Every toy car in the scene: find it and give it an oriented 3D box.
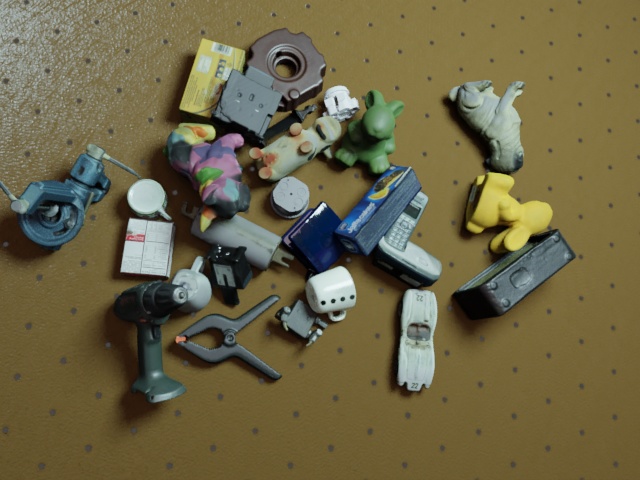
[{"bbox_3d":[0.193,0.199,1.079,0.073,0.056,0.201,8,77,-6],"label":"toy car"}]

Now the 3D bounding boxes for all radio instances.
[{"bbox_3d":[0.398,0.070,1.097,0.229,0.131,0.073,-35,86,-13],"label":"radio"}]

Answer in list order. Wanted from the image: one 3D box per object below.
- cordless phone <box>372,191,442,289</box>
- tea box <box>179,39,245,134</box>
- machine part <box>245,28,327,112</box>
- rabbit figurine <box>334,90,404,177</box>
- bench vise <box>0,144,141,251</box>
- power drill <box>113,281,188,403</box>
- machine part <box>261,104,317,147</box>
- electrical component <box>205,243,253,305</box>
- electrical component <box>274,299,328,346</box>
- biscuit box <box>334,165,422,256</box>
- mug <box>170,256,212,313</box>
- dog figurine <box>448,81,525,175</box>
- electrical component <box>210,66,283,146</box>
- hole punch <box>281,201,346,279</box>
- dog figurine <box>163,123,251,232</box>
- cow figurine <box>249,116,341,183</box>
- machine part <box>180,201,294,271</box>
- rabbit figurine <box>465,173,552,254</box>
[{"bbox_3d":[0.202,-0.005,1.114,0.147,0.088,0.184,30,71,-1],"label":"cordless phone"},{"bbox_3d":[-0.224,-0.321,1.128,0.098,0.068,0.169,16,77,-4],"label":"tea box"},{"bbox_3d":[-0.074,-0.372,1.166,0.179,0.056,0.179,2,77,-7],"label":"machine part"},{"bbox_3d":[0.118,-0.223,1.101,0.121,0.170,0.159,25,77,-3],"label":"rabbit figurine"},{"bbox_3d":[-0.466,-0.077,0.965,0.129,0.240,0.223,41,92,-1],"label":"bench vise"},{"bbox_3d":[-0.292,0.175,0.949,0.086,0.232,0.207,-17,101,-42],"label":"power drill"},{"bbox_3d":[-0.072,-0.245,1.135,0.139,0.084,0.039,-32,109,-5],"label":"machine part"},{"bbox_3d":[-0.172,0.068,1.043,0.075,0.119,0.048,3,38,19],"label":"electrical component"},{"bbox_3d":[-0.036,0.161,1.050,0.102,0.045,0.078,43,61,-9],"label":"electrical component"},{"bbox_3d":[0.118,-0.061,1.079,0.202,0.059,0.062,-49,127,-19],"label":"biscuit box"},{"bbox_3d":[-0.243,0.083,1.018,0.081,0.107,0.109,27,78,-3],"label":"mug"},{"bbox_3d":[0.367,-0.244,1.187,0.173,0.121,0.190,8,94,27],"label":"dog figurine"},{"bbox_3d":[-0.144,-0.274,1.073,0.115,0.058,0.134,23,78,-18],"label":"electrical component"},{"bbox_3d":[-0.002,-0.003,1.082,0.116,0.092,0.142,42,72,-1],"label":"hole punch"},{"bbox_3d":[-0.219,-0.117,1.012,0.192,0.108,0.219,13,41,-6],"label":"dog figurine"},{"bbox_3d":[-0.042,-0.187,1.109,0.195,0.127,0.085,-32,83,1],"label":"cow figurine"},{"bbox_3d":[-0.166,-0.008,1.064,0.243,0.079,0.079,26,76,-2],"label":"machine part"},{"bbox_3d":[0.404,-0.052,1.131,0.173,0.122,0.162,13,81,-6],"label":"rabbit figurine"}]
